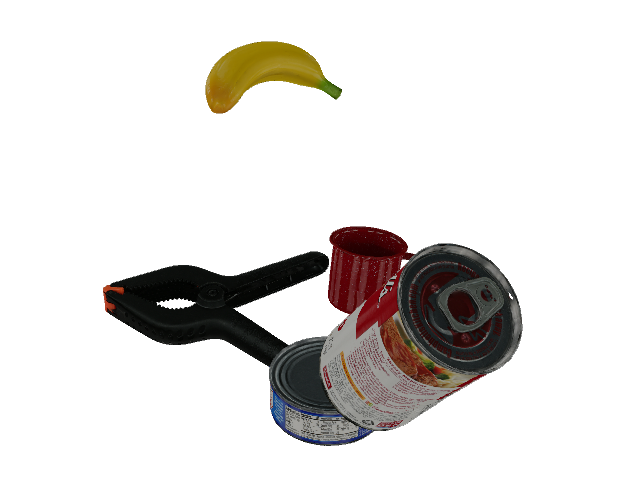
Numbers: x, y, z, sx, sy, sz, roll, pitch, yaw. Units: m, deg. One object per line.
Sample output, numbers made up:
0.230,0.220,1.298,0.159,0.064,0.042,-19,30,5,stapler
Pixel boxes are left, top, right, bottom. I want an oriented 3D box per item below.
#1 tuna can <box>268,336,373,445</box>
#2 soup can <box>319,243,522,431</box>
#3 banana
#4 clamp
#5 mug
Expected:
0.006,0.108,0.766,0.086,0.034,0.086,1,31,-1,tuna can
0.049,0.053,0.552,0.068,0.068,0.102,0,-25,-25,soup can
-0.052,-0.154,0.983,0.070,0.037,0.197,41,31,20,banana
-0.093,0.066,0.967,0.210,0.036,0.164,0,37,-3,clamp
0.064,0.039,1.272,0.117,0.081,0.093,3,23,-9,mug
